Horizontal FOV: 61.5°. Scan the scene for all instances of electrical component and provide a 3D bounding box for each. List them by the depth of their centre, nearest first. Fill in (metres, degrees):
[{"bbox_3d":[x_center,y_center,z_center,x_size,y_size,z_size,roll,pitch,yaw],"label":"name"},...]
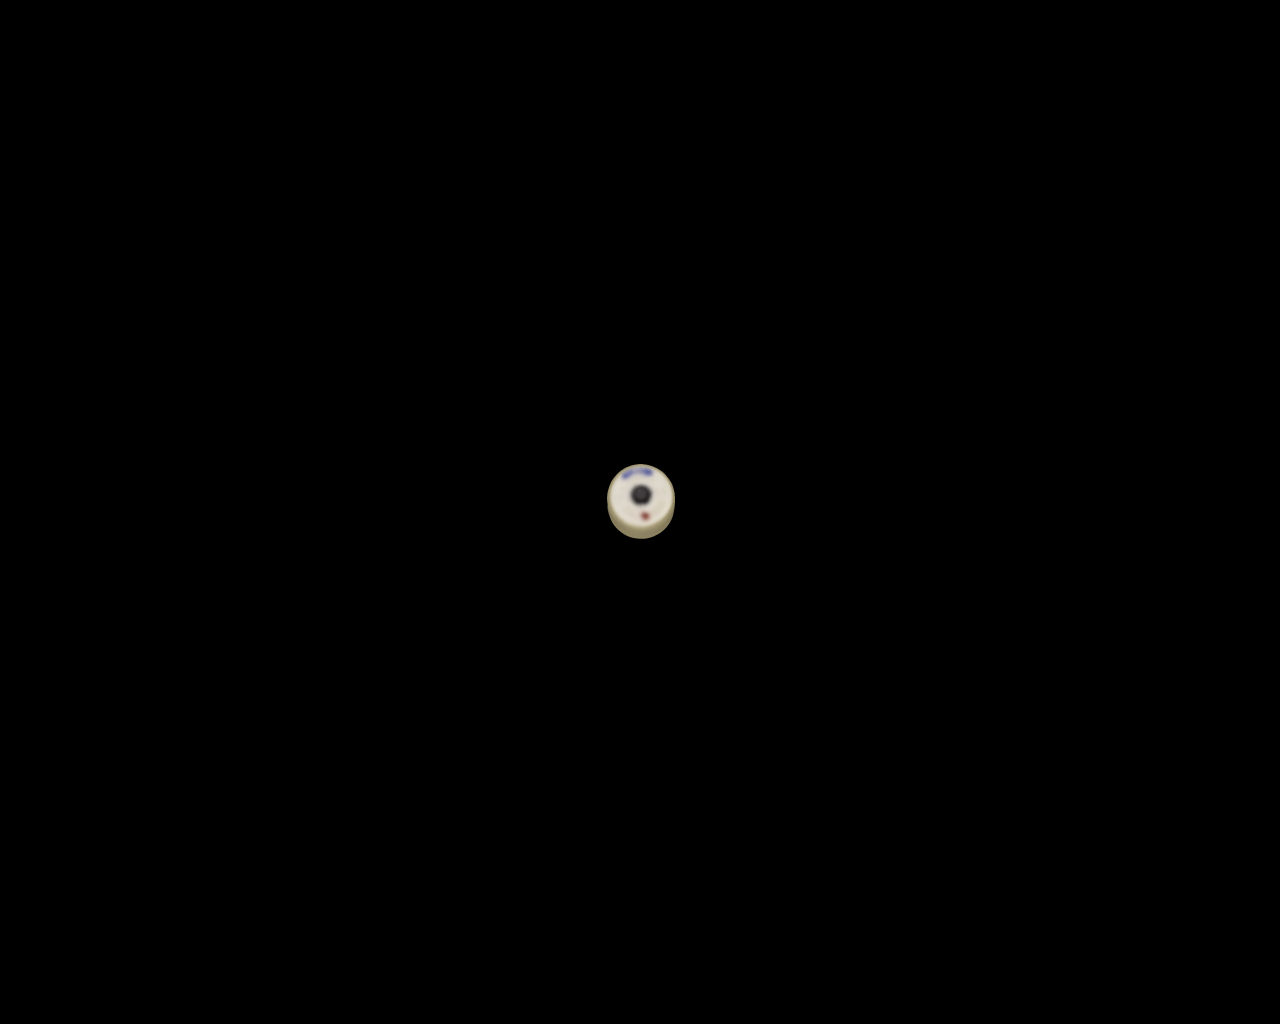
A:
[{"bbox_3d":[0.001,-0.003,0.650,0.040,0.040,0.078,0,-12,0],"label":"electrical component"}]
